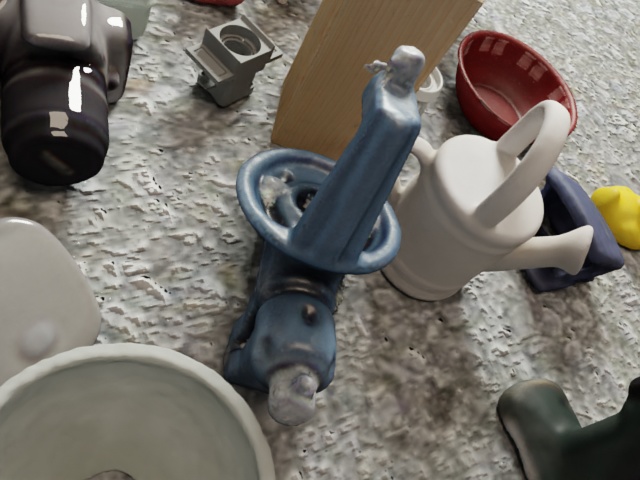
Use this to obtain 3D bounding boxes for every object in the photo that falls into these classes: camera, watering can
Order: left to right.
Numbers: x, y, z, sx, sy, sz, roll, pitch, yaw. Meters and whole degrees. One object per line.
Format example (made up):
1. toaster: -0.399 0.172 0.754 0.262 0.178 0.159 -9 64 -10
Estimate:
1. camera: -0.204 -0.115 0.403 0.143 0.100 0.136 -1 62 -26
2. watering can: 0.134 -0.031 0.458 0.173 0.193 0.101 16 56 -16

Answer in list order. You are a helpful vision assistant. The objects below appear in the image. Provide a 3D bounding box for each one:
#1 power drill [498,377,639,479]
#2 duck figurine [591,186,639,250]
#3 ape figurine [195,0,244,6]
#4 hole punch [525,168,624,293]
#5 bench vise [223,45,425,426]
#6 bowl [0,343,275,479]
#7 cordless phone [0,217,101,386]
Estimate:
1. power drill: 0.228 0.118 0.406 0.076 0.208 0.229 -9 66 -29
2. duck figurine: 0.367 -0.040 0.643 0.105 0.086 0.077 19 55 -15
3. ape figurine: -0.095 -0.277 0.557 0.078 0.092 0.076 42 53 2
4. hole punch: 0.252 -0.014 0.569 0.101 0.091 0.108 -8 66 -29
5. bench vise: 0.014 0.002 0.365 0.122 0.219 0.207 1 61 -25
6. bowl: -0.112 0.146 0.310 0.168 0.074 0.167 12 57 -19
7. cordless phone: -0.177 0.037 0.274 0.094 0.184 0.148 38 53 -1
